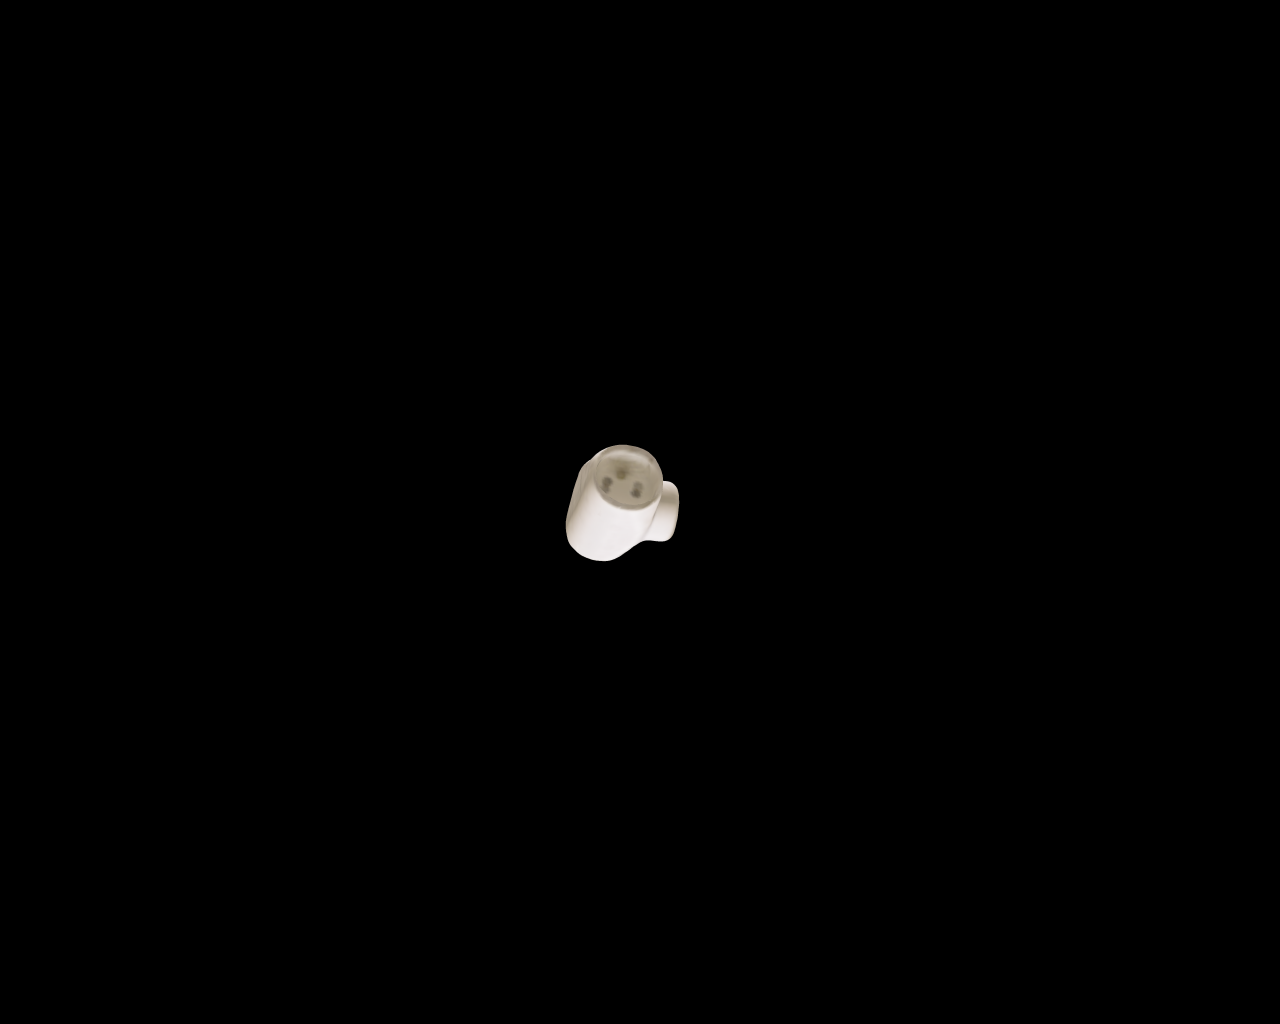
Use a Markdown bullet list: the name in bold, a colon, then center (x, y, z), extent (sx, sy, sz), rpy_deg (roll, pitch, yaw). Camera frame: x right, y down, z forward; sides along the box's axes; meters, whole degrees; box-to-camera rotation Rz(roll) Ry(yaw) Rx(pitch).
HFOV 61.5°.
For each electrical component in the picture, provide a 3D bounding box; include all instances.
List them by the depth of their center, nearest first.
- **electrical component**: center (0.001, -0.003, 0.650), extent (0.079, 0.044, 0.077), rpy_deg (7, -27, -14)
